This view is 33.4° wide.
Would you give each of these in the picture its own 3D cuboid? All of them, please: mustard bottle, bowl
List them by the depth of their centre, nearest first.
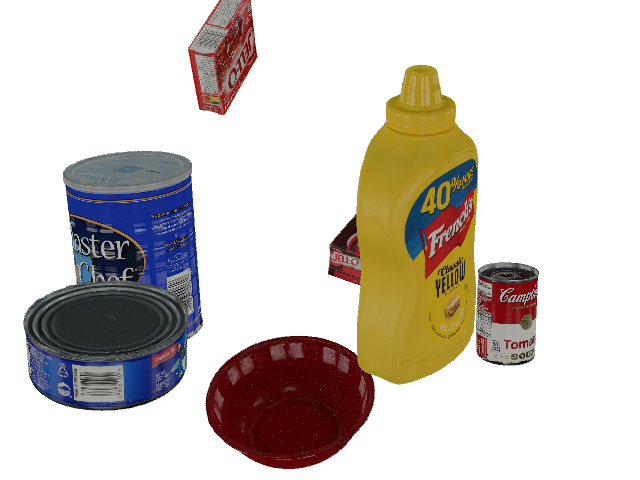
[{"bbox_3d":[0.061,-0.013,0.656,0.058,0.192,0.096,19,34,37],"label":"mustard bottle"},{"bbox_3d":[-0.026,0.165,1.024,0.162,0.055,0.162,-4,37,3],"label":"bowl"}]

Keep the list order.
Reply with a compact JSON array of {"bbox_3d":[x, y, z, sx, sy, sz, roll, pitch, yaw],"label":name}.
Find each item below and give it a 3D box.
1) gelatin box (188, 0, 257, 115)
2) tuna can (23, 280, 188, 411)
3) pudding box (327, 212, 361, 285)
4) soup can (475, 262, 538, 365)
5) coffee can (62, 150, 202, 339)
[{"bbox_3d":[-0.088,-0.173,0.990,0.030,0.089,0.073,13,-39,14],"label":"gelatin box"},{"bbox_3d":[-0.113,0.055,0.570,0.086,0.034,0.086,2,24,-1],"label":"tuna can"},{"bbox_3d":[0.070,0.002,0.936,0.090,0.039,0.113,19,36,18],"label":"pudding box"},{"bbox_3d":[0.212,0.083,1.215,0.068,0.102,0.068,-1,15,0],"label":"soup can"},{"bbox_3d":[-0.152,0.007,0.877,0.103,0.140,0.103,-2,20,0],"label":"coffee can"}]
